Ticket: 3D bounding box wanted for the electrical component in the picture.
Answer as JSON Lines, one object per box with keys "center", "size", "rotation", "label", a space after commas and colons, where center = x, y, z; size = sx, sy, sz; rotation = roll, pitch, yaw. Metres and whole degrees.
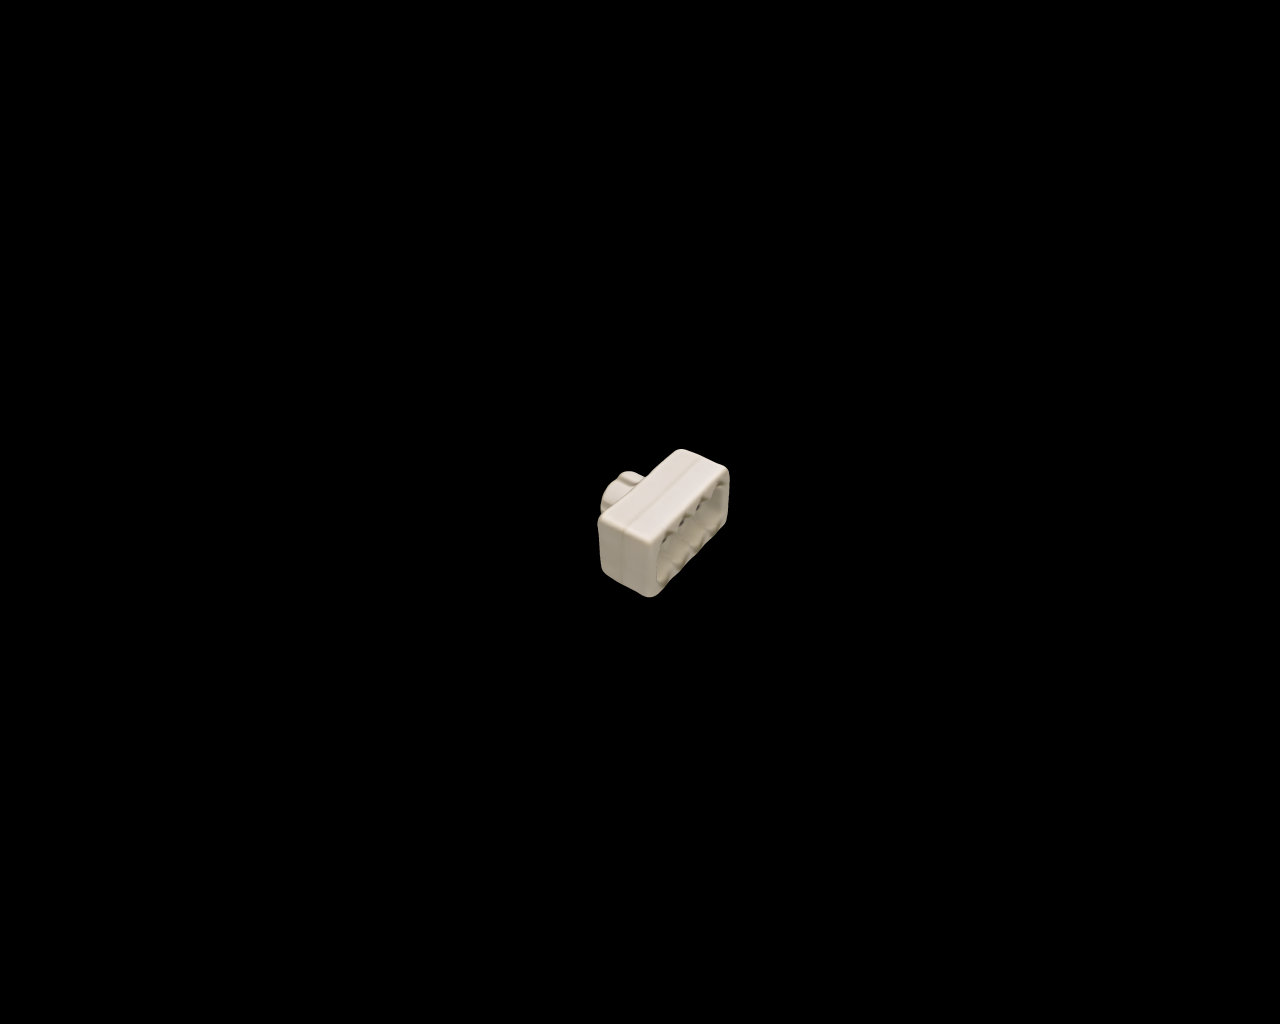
{"center": [0.001, -0.003, 0.650], "size": [0.076, 0.047, 0.083], "rotation": [27, 50, 26], "label": "electrical component"}
